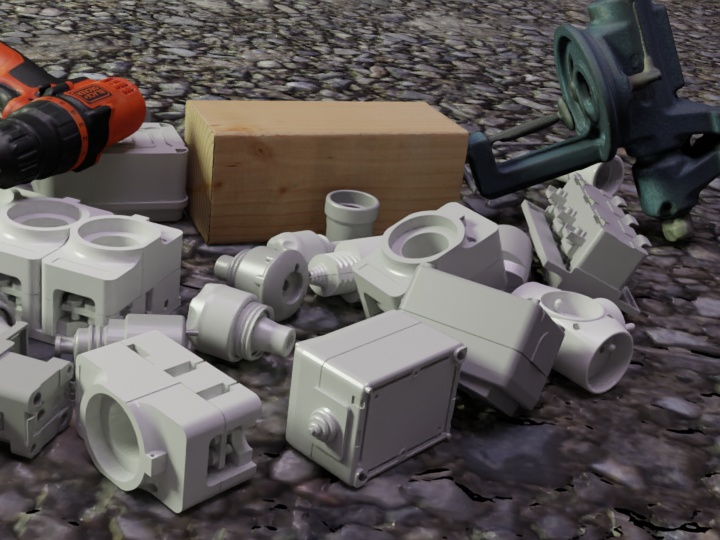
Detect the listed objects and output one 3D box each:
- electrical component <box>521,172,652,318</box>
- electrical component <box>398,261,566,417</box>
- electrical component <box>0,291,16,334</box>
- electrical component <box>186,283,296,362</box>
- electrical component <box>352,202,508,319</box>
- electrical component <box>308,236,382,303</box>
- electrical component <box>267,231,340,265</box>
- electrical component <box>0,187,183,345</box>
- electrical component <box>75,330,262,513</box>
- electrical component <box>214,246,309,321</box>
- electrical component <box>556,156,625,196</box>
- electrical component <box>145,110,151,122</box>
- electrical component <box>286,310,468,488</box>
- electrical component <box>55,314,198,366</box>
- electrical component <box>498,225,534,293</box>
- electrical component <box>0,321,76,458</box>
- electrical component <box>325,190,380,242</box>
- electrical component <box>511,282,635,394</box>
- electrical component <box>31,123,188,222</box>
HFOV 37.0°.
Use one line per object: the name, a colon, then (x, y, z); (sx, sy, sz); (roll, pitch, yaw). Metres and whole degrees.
electrical component: (0.169, -0.021, 0.800); (0.079, 0.063, 0.121); (28, 21, -11)
electrical component: (0.061, 0.041, 0.633); (0.096, 0.061, 0.062); (19, -11, 30)
electrical component: (-0.218, 0.030, 0.614); (0.062, 0.043, 0.043); (27, 31, 35)
electrical component: (-0.070, 0.035, 0.645); (0.062, 0.043, 0.043); (16, 26, 17)
electrical component: (0.046, 0.000, 0.703); (0.089, 0.055, 0.050); (-33, 41, -21)
electrical component: (0.000, 0.000, 0.742); (0.081, 0.043, 0.043); (-8, 29, -31)
electrical component: (-0.036, -0.012, 0.769); (0.061, 0.035, 0.035); (-10, 30, -40)
electrical component: (-0.199, -0.007, 0.678); (0.150, 0.061, 0.089); (14, 25, 15)
electrical component: (-0.101, 0.075, 0.539); (0.089, 0.050, 0.056); (27, 30, 36)
electrical component: (-0.068, 0.005, 0.713); (0.062, 0.048, 0.048); (15, 24, 33)
electrical component: (0.211, -0.095, 1.019); (0.044, 0.044, 0.065); (-11, 25, -35)
electrical component: (-0.223, -0.134, 0.974); (0.081, 0.043, 0.043); (22, 28, 29)
electrical component: (0.001, 0.066, 0.573); (0.061, 0.061, 0.096); (27, 31, 37)
electrical component: (-0.132, 0.045, 0.609); (0.078, 0.040, 0.040); (2, 25, -10)
electrical component: (0.099, 0.002, 0.767); (0.043, 0.043, 0.081); (12, 25, 9)
electrical component: (-0.183, 0.064, 0.550); (0.064, 0.042, 0.081); (14, 25, 12)
electrical component: (-0.008, -0.032, 0.807); (0.040, 0.046, 0.040); (6, 25, -3)
electrical component: (0.145, 0.039, 0.696); (0.079, 0.044, 0.077); (-11, 30, -36)
electrical component: (-0.195, -0.076, 0.837); (0.113, 0.057, 0.078); (-3, 26, -22)
